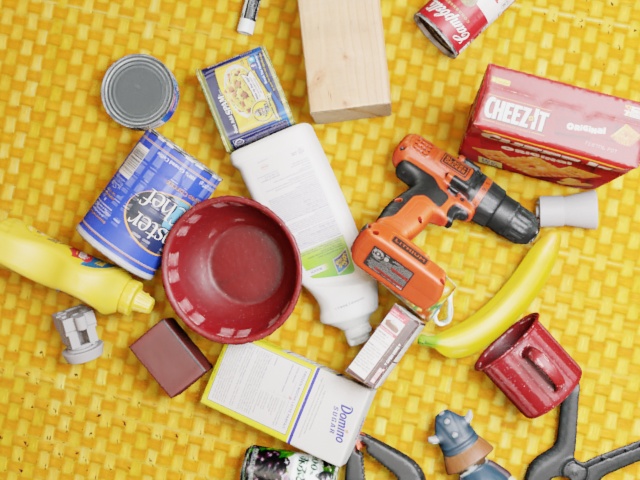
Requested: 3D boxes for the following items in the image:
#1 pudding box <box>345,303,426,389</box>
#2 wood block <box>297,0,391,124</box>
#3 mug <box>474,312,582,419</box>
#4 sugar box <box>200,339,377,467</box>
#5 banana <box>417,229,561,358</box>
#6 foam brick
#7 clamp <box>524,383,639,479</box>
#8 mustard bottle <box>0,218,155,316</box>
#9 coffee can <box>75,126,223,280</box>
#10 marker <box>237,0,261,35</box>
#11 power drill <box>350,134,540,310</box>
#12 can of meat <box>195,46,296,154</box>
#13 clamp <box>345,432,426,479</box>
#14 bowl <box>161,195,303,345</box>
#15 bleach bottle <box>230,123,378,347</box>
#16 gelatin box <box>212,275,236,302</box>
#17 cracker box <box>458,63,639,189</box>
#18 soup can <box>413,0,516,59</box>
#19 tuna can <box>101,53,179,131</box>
[{"bbox_3d":[0.073,0.116,1.160,0.039,0.113,0.090,36,90,8],"label":"pudding box"},{"bbox_3d":[0.025,-0.241,1.186,0.090,0.091,0.206,-7,88,4],"label":"wood block"},{"bbox_3d":[0.231,0.138,1.148,0.093,0.117,0.081,-42,91,-11],"label":"mug"},{"bbox_3d":[-0.035,0.174,1.188,0.176,0.048,0.093,23,91,13],"label":"sugar box"},{"bbox_3d":[0.198,0.071,1.178,0.197,0.069,0.037,-40,52,-5],"label":"banana"},{"bbox_3d":[-0.167,0.133,1.209,0.051,0.053,0.078,-41,85,2],"label":"foam brick"},{"bbox_3d":[0.290,0.252,1.176,0.120,0.039,0.171,28,97,10],"label":"clamp"},{"bbox_3d":[-0.275,0.037,1.198,0.191,0.096,0.058,24,90,5],"label":"mustard bottle"},{"bbox_3d":[-0.190,-0.041,1.190,0.103,0.103,0.140,36,91,5],"label":"coffee can"},{"bbox_3d":[-0.072,-0.297,1.231,0.020,0.020,0.121,14,89,5],"label":"marker"},{"bbox_3d":[0.131,-0.013,1.142,0.184,0.057,0.187,33,49,5],"label":"power drill"},{"bbox_3d":[-0.083,-0.160,1.209,0.084,0.057,0.102,-22,87,2],"label":"can of meat"},{"bbox_3d":[0.098,0.306,1.190,0.164,0.036,0.210,-23,84,4],"label":"clamp"},{"bbox_3d":[-0.089,0.030,1.164,0.162,0.055,0.162,2,96,16],"label":"bowl"},{"bbox_3d":[-0.008,0.001,1.197,0.102,0.068,0.251,-22,90,10],"label":"bleach bottle"},{"bbox_3d":[-0.081,0.058,1.215,0.089,0.030,0.073,31,92,5],"label":"gelatin box"},{"bbox_3d":[0.234,-0.110,1.103,0.164,0.213,0.072,15,89,4],"label":"cracker box"},{"bbox_3d":[0.164,-0.261,1.187,0.102,0.068,0.068,-43,86,1],"label":"soup can"},{"bbox_3d":[-0.206,-0.169,1.230,0.086,0.033,0.086,0,88,5],"label":"tuna can"}]
